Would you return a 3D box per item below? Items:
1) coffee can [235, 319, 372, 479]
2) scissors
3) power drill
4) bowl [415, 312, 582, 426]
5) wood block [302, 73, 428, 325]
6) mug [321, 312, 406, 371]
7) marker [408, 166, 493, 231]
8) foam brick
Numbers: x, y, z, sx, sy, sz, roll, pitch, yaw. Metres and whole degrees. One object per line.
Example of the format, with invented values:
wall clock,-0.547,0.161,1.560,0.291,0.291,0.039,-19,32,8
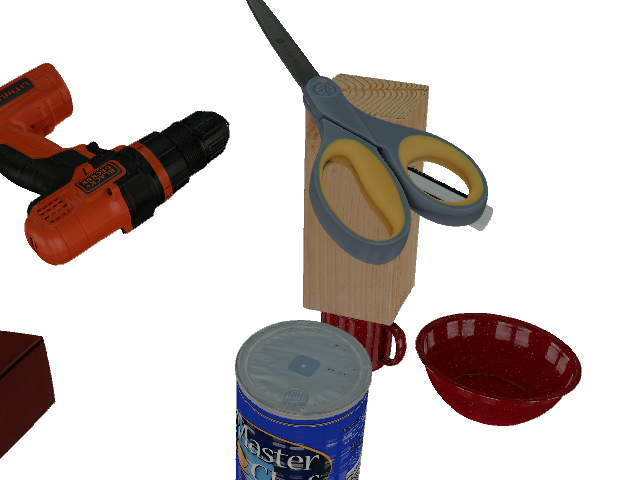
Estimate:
coffee can,-0.016,0.148,0.836,0.103,0.140,0.103,2,37,-2
scissors,0.022,-0.068,0.547,0.096,0.202,0.016,-2,-41,-14
power drill,-0.190,-0.077,0.863,0.184,0.057,0.188,-36,50,-26
bowl,0.170,0.133,1.048,0.162,0.055,0.162,5,26,-2
wood block,0.040,-0.038,0.985,0.091,0.206,0.090,11,30,17
mug,0.050,0.100,1.199,0.117,0.081,0.093,26,37,35
marker,0.064,-0.041,0.748,0.121,0.020,0.020,27,-4,-7
foam brick,-0.215,0.099,0.680,0.053,0.051,0.078,6,29,22
